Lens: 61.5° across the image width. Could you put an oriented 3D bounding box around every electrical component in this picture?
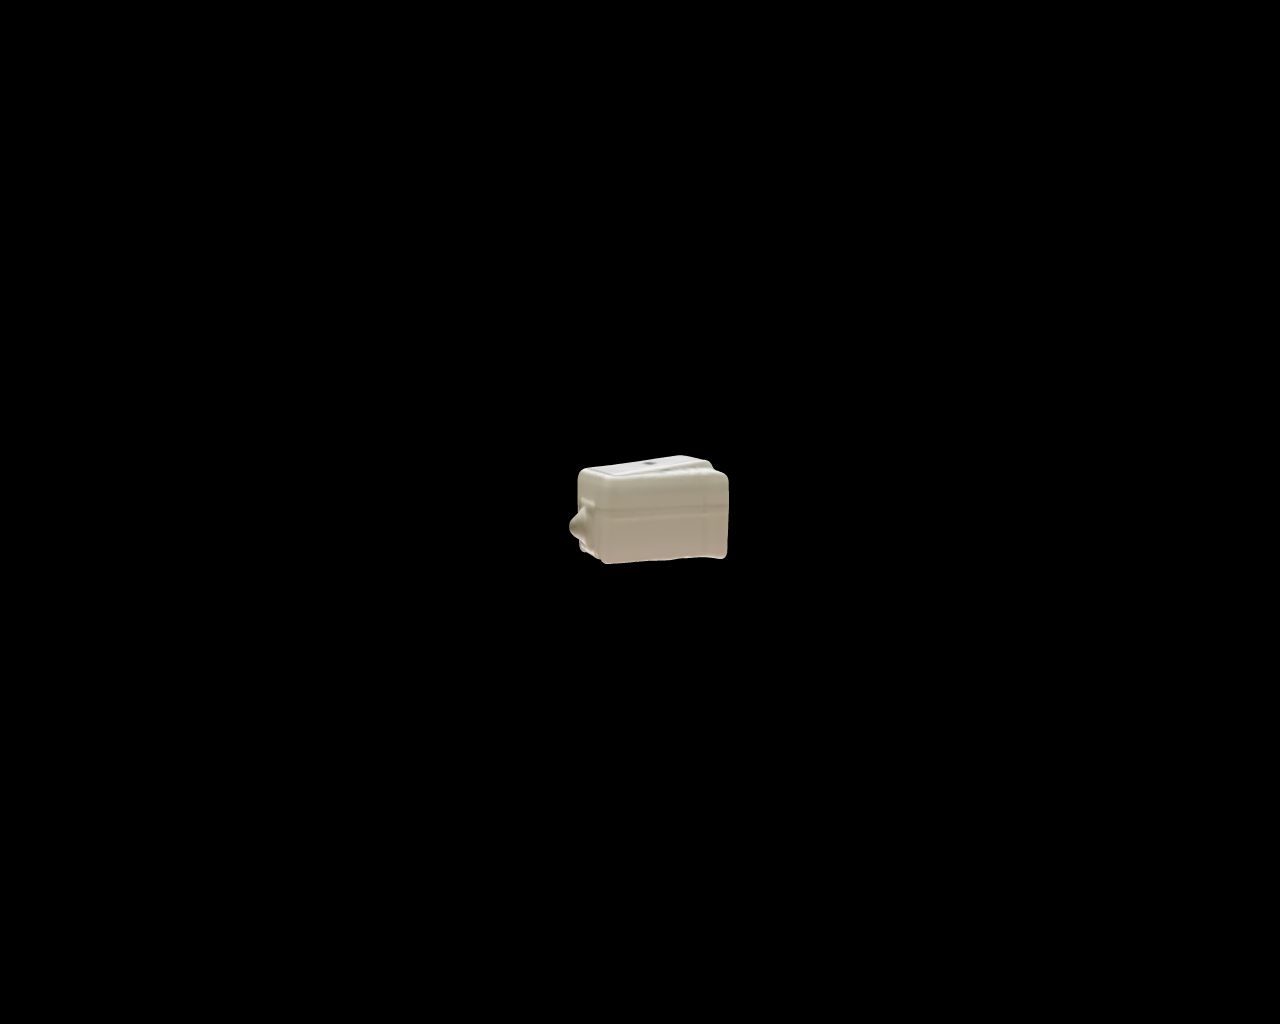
[{"bbox_3d":[0.001,-0.003,0.650,0.096,0.061,0.062,-2,8,-18],"label":"electrical component"}]
